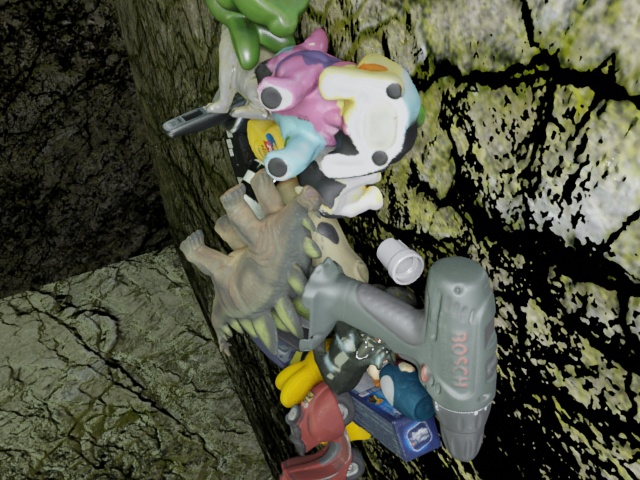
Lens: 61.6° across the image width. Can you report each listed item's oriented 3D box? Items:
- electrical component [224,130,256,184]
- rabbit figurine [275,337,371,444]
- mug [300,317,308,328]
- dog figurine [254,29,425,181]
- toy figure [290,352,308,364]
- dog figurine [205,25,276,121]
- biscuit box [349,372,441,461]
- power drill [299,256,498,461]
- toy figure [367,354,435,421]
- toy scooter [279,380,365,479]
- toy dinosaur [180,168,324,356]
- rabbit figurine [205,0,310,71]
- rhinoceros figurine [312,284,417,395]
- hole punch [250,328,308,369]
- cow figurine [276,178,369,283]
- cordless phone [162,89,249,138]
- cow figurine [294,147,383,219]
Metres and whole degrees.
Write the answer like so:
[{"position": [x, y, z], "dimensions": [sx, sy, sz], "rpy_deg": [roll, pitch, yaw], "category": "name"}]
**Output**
[{"position": [-0.135, -0.165, 1.022], "dimensions": [0.115, 0.058, 0.134], "rpy_deg": [22, 128, 63], "category": "electrical component"}, {"position": [0.006, 0.251, 0.929], "dimensions": [0.122, 0.162, 0.173], "rpy_deg": [-140, 52, -76], "category": "rabbit figurine"}, {"position": [-0.014, 0.100, 0.923], "dimensions": [0.107, 0.081, 0.109], "rpy_deg": [-120, 13, -62], "category": "mug"}, {"position": [0.014, -0.161, 0.577], "dimensions": [0.219, 0.192, 0.108], "rpy_deg": [-77, -18, -54], "category": "dog figurine"}, {"position": [-0.027, 0.223, 1.057], "dimensions": [0.180, 0.082, 0.089], "rpy_deg": [-137, 31, -57], "category": "toy figure"}, {"position": [-0.076, -0.264, 0.739], "dimensions": [0.173, 0.121, 0.190], "rpy_deg": [16, 110, 28], "category": "dog figurine"}, {"position": [0.094, 0.251, 0.787], "dimensions": [0.203, 0.059, 0.062], "rpy_deg": [3, 110, 70], "category": "biscuit box"}, {"position": [0.080, 0.113, 0.562], "dimensions": [0.208, 0.086, 0.231], "rpy_deg": [20, 125, 30], "category": "power drill"}, {"position": [0.099, 0.178, 0.717], "dimensions": [0.064, 0.057, 0.155], "rpy_deg": [-64, 30, 7], "category": "toy figure"}, {"position": [-0.007, 0.308, 0.817], "dimensions": [0.075, 0.135, 0.183], "rpy_deg": [-151, 47, -66], "category": "toy scooter"}, {"position": [-0.090, 0.054, 0.720], "dimensions": [0.198, 0.105, 0.471], "rpy_deg": [53, 147, 3], "category": "toy dinosaur"}, {"position": [-0.079, -0.297, 0.648], "dimensions": [0.170, 0.121, 0.158], "rpy_deg": [19, 133, 56], "category": "rabbit figurine"}, {"position": [0.054, 0.123, 0.689], "dimensions": [0.190, 0.073, 0.112], "rpy_deg": [-57, 25, 34], "category": "rhinoceros figurine"}, {"position": [-0.067, 0.156, 0.982], "dimensions": [0.116, 0.142, 0.092], "rpy_deg": [34, 138, 3], "category": "hole punch"}, {"position": [-0.002, -0.002, 0.749], "dimensions": [0.127, 0.085, 0.195], "rpy_deg": [-37, 84, 31], "category": "cow figurine"}, {"position": [-0.183, -0.219, 0.911], "dimensions": [0.147, 0.184, 0.088], "rpy_deg": [46, 153, 50], "category": "cordless phone"}, {"position": [0.000, -0.092, 0.668], "dimensions": [0.167, 0.098, 0.068], "rpy_deg": [53, 160, 40], "category": "cow figurine"}]
